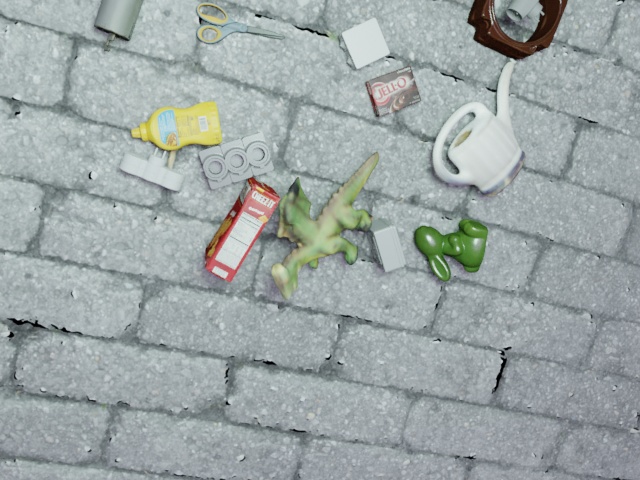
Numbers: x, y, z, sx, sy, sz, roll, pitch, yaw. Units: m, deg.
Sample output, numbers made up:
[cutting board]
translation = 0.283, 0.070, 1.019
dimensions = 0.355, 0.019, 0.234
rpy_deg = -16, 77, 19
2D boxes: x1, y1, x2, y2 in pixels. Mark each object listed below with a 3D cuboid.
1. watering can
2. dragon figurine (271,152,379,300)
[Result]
[watering can]
translation = 0.425, -0.257, 1.272
dimensions = 0.223, 0.104, 0.350
rpy_deg = 44, 81, -14
[dragon figurine]
translation = 0.004, -0.058, 1.159
dimensions = 0.240, 0.123, 0.413
rpy_deg = 31, 77, -53
